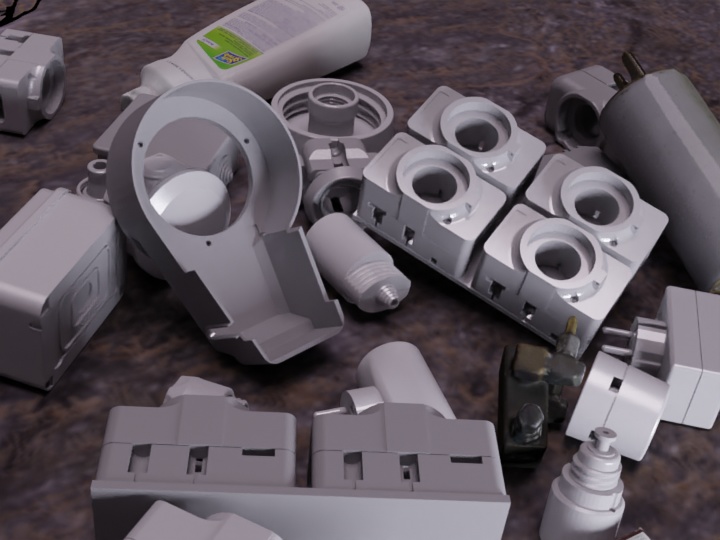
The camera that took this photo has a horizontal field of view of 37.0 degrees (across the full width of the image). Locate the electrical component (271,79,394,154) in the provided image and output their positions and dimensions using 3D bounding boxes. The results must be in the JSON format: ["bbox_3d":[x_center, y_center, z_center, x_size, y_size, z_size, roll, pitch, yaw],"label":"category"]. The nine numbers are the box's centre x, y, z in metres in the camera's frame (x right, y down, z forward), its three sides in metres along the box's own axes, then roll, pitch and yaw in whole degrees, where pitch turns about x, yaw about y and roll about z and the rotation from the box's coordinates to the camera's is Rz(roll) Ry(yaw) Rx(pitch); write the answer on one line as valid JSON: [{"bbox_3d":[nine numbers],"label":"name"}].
[{"bbox_3d":[-0.023,-0.116,0.870,0.108,0.060,0.108,4,38,-3],"label":"electrical component"}]

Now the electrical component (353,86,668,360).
[{"bbox_3d":[0.103,-0.039,0.742,0.186,0.060,0.105,33,61,14],"label":"electrical component"}]

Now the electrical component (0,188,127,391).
[{"bbox_3d":[-0.197,0.009,0.672,0.057,0.078,0.113,17,39,8],"label":"electrical component"}]

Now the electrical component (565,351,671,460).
[{"bbox_3d":[0.156,0.083,0.651,0.047,0.055,0.055,23,41,14],"label":"electrical component"}]

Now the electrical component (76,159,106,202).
[{"bbox_3d":[-0.182,-0.048,0.759,0.043,0.062,0.043,4,38,-3],"label":"electrical component"}]

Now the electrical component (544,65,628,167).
[{"bbox_3d":[0.209,-0.132,0.930,0.059,0.053,0.095,-21,46,-31],"label":"electrical component"}]

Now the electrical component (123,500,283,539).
[{"bbox_3d":[-0.021,0.181,0.457,0.186,0.105,0.060,21,40,17],"label":"electrical component"}]

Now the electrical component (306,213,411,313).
[{"bbox_3d":[0.000,0.000,0.741,0.043,0.043,0.081,-20,45,-30],"label":"electrical component"}]

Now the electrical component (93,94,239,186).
[{"bbox_3d":[-0.145,-0.087,0.825,0.100,0.048,0.099,13,39,8],"label":"electrical component"}]

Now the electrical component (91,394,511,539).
[{"bbox_3d":[-0.030,0.122,0.531,0.186,0.105,0.060,3,38,-5],"label":"electrical component"}]

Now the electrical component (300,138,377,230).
[{"bbox_3d":[-0.016,-0.062,0.807,0.078,0.058,0.057,-3,36,-12],"label":"electrical component"}]

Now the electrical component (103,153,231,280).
[{"bbox_3d":[-0.133,-0.038,0.741,0.051,0.080,0.080,30,44,35],"label":"electrical component"}]

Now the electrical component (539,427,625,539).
[{"bbox_3d":[0.124,0.122,0.583,0.040,0.078,0.040,9,21,-3],"label":"electrical component"}]

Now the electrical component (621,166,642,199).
[{"bbox_3d":[0.237,-0.065,0.861,0.065,0.044,0.044,16,39,20],"label":"electrical component"}]

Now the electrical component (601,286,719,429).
[{"bbox_3d":[0.195,0.052,0.700,0.076,0.047,0.083,11,38,5],"label":"electrical component"}]

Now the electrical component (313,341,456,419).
[{"bbox_3d":[0.013,0.086,0.633,0.079,0.044,0.077,-8,40,-18],"label":"electrical component"}]

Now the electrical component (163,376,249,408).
[{"bbox_3d":[-0.081,0.088,0.617,0.062,0.043,0.043,16,39,10],"label":"electrical component"}]

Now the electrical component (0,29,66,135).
[{"bbox_3d":[-0.281,-0.156,0.892,0.056,0.050,0.089,10,38,5],"label":"electrical component"}]
